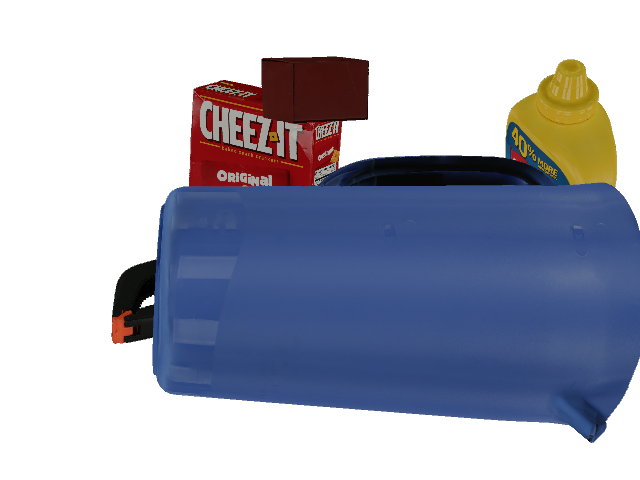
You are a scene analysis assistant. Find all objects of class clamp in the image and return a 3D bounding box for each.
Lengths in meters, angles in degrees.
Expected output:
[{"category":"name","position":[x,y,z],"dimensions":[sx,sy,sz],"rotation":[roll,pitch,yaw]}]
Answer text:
[{"category":"clamp","position":[-0.134,0.032,1.016],"dimensions":[0.165,0.036,0.209],"rotation":[26,37,28]}]

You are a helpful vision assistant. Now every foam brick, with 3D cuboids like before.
[{"category":"foam brick","position":[-0.004,-0.128,0.902],"dimensions":[0.078,0.051,0.053],"rotation":[-7,16,-31]}]

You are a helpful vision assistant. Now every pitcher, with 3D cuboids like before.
[{"category":"pitcher","position":[0.036,0.022,0.572],"dimensions":[0.242,0.145,0.149],"rotation":[3,3,-6]}]

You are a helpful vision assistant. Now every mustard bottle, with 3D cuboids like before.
[{"category":"mustard bottle","position":[0.172,-0.052,0.774],"dimensions":[0.058,0.191,0.096],"rotation":[-22,51,-15]}]

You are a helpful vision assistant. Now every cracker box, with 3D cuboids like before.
[{"category":"cracker box","position":[-0.068,-0.061,1.219],"dimensions":[0.164,0.214,0.072],"rotation":[16,24,25]}]
